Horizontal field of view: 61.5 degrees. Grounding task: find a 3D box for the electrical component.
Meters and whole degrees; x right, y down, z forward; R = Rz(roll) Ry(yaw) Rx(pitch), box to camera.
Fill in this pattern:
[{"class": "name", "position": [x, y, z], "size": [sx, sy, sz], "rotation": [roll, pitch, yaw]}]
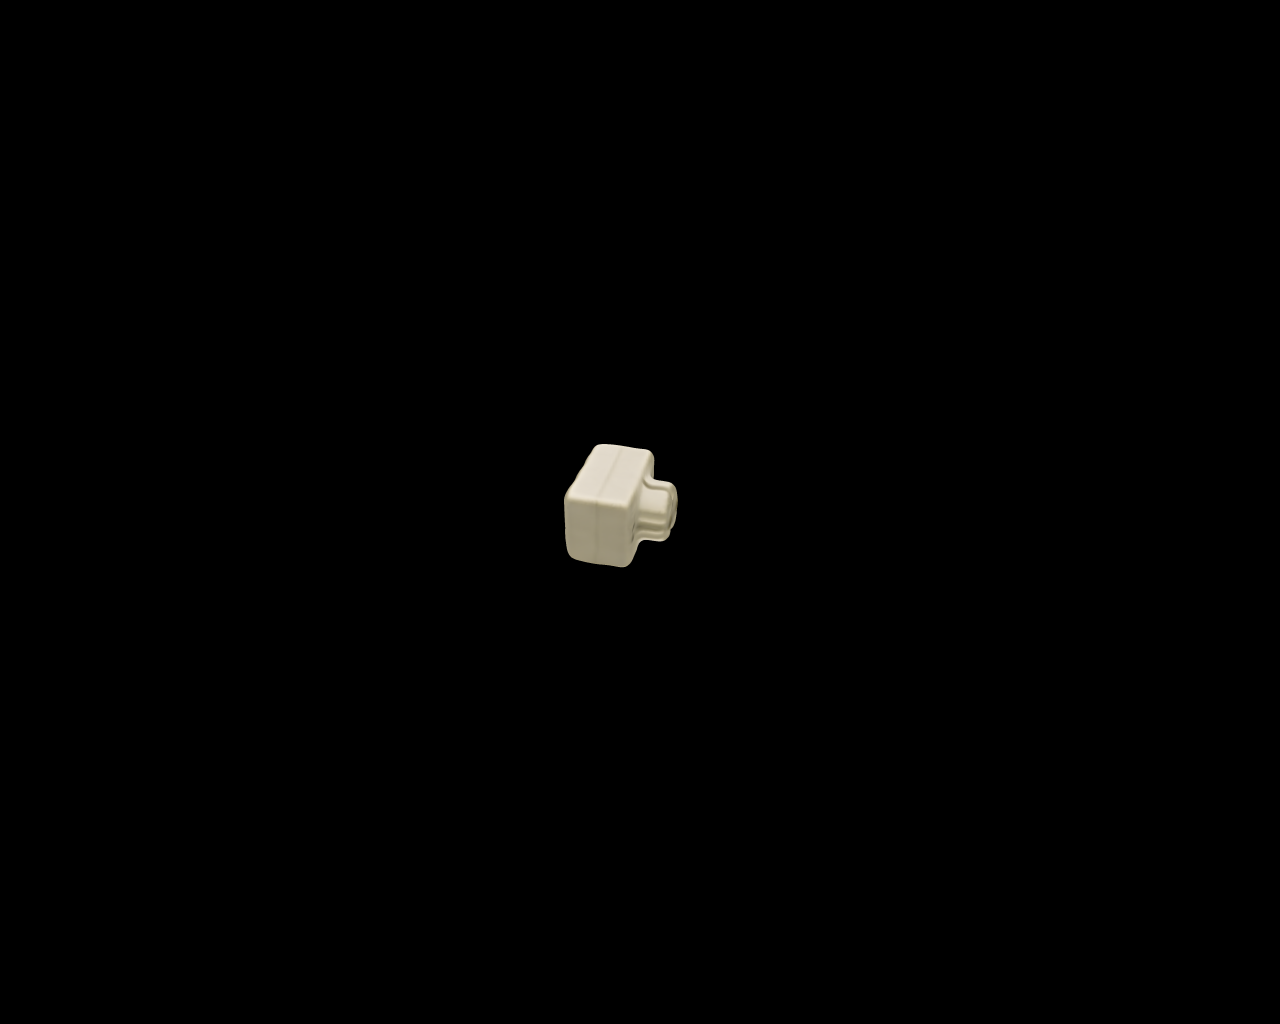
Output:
[{"class": "electrical component", "position": [0.001, -0.003, 0.650], "size": [0.077, 0.047, 0.066], "rotation": [8, 36, 11]}]
